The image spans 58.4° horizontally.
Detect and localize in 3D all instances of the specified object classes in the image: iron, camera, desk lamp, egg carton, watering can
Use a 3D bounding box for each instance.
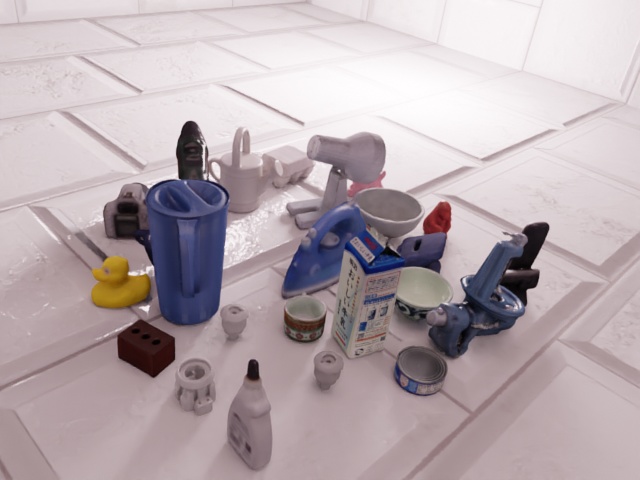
[{"bbox_3d":[0.011,0.004,1.154,0.118,0.141,0.259,24,36,25],"label":"iron"},{"bbox_3d":[-0.384,-0.077,1.236,0.143,0.101,0.136,0,33,-11],"label":"camera"},{"bbox_3d":[0.039,-0.147,1.327,0.204,0.213,0.117,-10,36,-25],"label":"desk lamp"},{"bbox_3d":[-0.089,-0.197,1.510,0.107,0.069,0.151,28,38,28],"label":"egg carton"},{"bbox_3d":[-0.175,-0.169,1.335,0.173,0.194,0.100,0,33,-11],"label":"watering can"}]

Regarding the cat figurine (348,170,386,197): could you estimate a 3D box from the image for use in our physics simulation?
[{"bbox_3d":[0.108,-0.167,1.460,0.127,0.118,0.067,17,34,14],"label":"cat figurine"}]

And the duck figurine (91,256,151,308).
[{"bbox_3d":[-0.359,0.068,1.031,0.105,0.086,0.077,-6,35,-20],"label":"duck figurine"}]

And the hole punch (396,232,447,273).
[{"bbox_3d":[0.209,0.031,1.199,0.101,0.091,0.109,14,33,10],"label":"hole punch"}]

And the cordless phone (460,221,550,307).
[{"bbox_3d":[0.369,0.040,1.130,0.148,0.185,0.094,-5,35,-19],"label":"cordless phone"}]

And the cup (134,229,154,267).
[{"bbox_3d":[-0.300,0.030,1.095,0.117,0.095,0.092,14,33,10],"label":"cup"}]

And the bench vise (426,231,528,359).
[{"bbox_3d":[0.287,0.099,0.992,0.121,0.220,0.208,30,39,31],"label":"bench vise"}]

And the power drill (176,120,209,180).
[{"bbox_3d":[-0.273,-0.121,1.227,0.076,0.208,0.229,-3,34,-15],"label":"power drill"}]

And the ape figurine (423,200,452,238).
[{"bbox_3d":[0.281,-0.049,1.336,0.078,0.092,0.076,-17,40,-33],"label":"ape figurine"}]

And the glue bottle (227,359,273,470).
[{"bbox_3d":[-0.091,0.225,0.763,0.037,0.173,0.077,-20,41,-35],"label":"glue bottle"}]

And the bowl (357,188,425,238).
[{"bbox_3d":[0.156,-0.053,1.334,0.167,0.075,0.167,5,33,-3],"label":"bowl"}]
